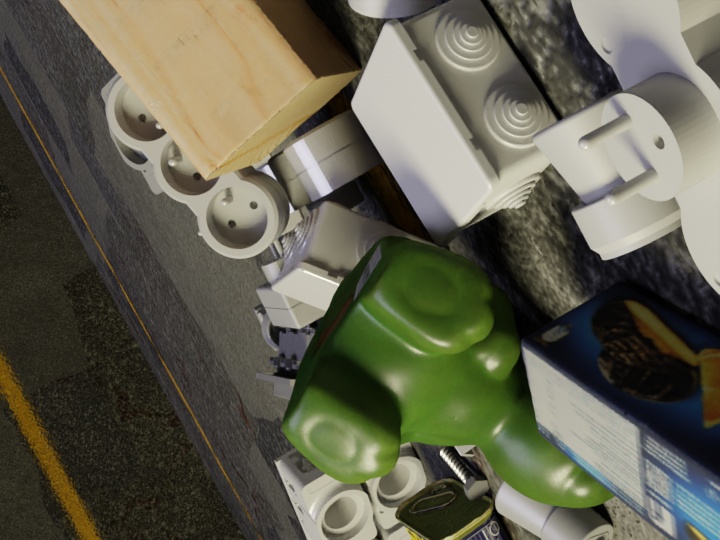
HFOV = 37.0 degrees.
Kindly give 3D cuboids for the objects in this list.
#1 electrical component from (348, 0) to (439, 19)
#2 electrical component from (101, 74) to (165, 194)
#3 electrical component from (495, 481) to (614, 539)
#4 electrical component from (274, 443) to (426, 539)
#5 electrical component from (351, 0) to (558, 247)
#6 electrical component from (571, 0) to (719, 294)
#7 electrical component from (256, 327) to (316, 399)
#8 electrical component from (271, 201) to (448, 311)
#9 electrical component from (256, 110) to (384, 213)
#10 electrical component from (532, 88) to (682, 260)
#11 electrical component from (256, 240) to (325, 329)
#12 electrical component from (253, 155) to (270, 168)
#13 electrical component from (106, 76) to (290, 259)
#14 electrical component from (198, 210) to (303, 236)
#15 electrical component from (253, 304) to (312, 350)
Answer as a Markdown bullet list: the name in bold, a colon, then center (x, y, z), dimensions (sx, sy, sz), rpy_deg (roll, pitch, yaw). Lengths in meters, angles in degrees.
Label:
- **electrical component**: center (0.013, -0.153, 0.485), dimensions (0.044, 0.044, 0.065), rpy_deg (44, 151, 45)
- **electrical component**: center (-0.119, -0.124, 0.773), dimensions (0.150, 0.062, 0.089), rpy_deg (-26, 93, 50)
- **electrical component**: center (0.119, 0.148, 0.644), dimensions (0.065, 0.044, 0.044), rpy_deg (39, 152, 41)
- **electrical component**: center (0.010, 0.226, 0.959), dimensions (0.060, 0.105, 0.186), rpy_deg (35, 149, 55)
- **electrical component**: center (0.045, -0.070, 0.506), dimensions (0.099, 0.048, 0.099), rpy_deg (59, 163, 8)
- **electrical component**: center (0.102, -0.046, 0.340), dimensions (0.138, 0.074, 0.052), rpy_deg (63, 163, -4)
- **electrical component**: center (-0.038, 0.082, 0.932), dimensions (0.121, 0.079, 0.063), rpy_deg (173, 100, -71)
- **electrical component**: center (0.000, 0.000, 0.674), dimensions (0.100, 0.048, 0.100), rpy_deg (22, 166, -11)
- **electrical component**: center (-0.021, -0.053, 0.712), dimensions (0.073, 0.052, 0.138), rpy_deg (60, 163, -5)
- **electrical component**: center (0.098, -0.037, 0.412), dimensions (0.055, 0.045, 0.045), rpy_deg (62, 163, -1)
- **electrical component**: center (-0.060, 0.005, 0.918), dimensions (0.075, 0.047, 0.083), rpy_deg (65, 162, -8)
- **electrical component**: center (-0.142, -0.121, 0.934), dimensions (0.150, 0.062, 0.089), rpy_deg (19, 135, 65)
- **electrical component**: center (-0.099, -0.072, 0.696), dimensions (0.138, 0.052, 0.073), rpy_deg (50, -167, -4)
- **electrical component**: center (-0.101, -0.046, 0.907), dimensions (0.047, 0.076, 0.083), rpy_deg (66, 162, -15)
- **electrical component**: center (-0.073, 0.052, 1.030), dimensions (0.066, 0.048, 0.055), rpy_deg (65, 170, -11)
